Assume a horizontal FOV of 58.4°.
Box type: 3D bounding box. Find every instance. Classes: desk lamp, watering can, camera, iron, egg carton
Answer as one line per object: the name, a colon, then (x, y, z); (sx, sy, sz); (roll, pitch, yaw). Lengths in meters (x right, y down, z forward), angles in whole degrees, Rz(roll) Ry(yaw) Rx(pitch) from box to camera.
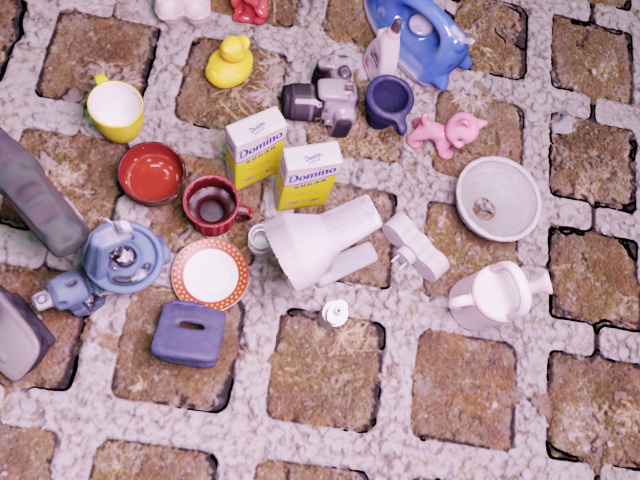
desk lamp: (0.009, 0.003, 0.926); (0.203, 0.213, 0.118); (-25, 79, -15)
watering can: (0.304, 0.088, 0.964); (0.173, 0.194, 0.101); (-32, 82, -17)
camera: (-0.001, -0.274, 1.063); (0.137, 0.100, 0.143); (0, 74, -10)
iron: (0.191, -0.424, 1.118); (0.258, 0.141, 0.119); (45, 72, 4)
egg carton: (-0.263, -0.482, 1.093); (0.107, 0.069, 0.150); (-3, 75, -11)

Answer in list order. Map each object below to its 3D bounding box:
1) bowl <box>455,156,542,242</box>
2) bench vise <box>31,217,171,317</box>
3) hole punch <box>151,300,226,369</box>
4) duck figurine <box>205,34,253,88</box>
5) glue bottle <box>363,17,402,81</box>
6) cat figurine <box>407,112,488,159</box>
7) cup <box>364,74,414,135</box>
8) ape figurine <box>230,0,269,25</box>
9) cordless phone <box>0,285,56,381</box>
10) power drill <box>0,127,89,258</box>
bowl: (0.323, -0.068, 1.075); (0.167, 0.074, 0.167); (3, 74, -9)
bench vise: (-0.321, 0.047, 0.852); (0.121, 0.219, 0.208); (40, 72, 3)
hole punch: (-0.208, 0.147, 0.911); (0.109, 0.091, 0.101); (9, 73, -7)
duck figurine: (-0.167, -0.338, 1.060); (0.077, 0.086, 0.105); (43, 72, 4)
glue bottle: (0.123, -0.359, 1.071); (0.037, 0.173, 0.078); (-21, 79, -15)
cat figurine: (0.242, -0.210, 1.079); (0.128, 0.117, 0.067); (16, 72, -5)
cup: (0.127, -0.238, 1.078); (0.092, 0.095, 0.118); (-19, 78, -14)
ape figurine: (-0.129, -0.460, 1.098); (0.076, 0.092, 0.078); (-39, 84, -17)
cordless phone: (-0.471, 0.124, 0.822); (0.147, 0.185, 0.094); (44, 72, 4)
power drill: (-0.431, -0.062, 0.870); (0.076, 0.208, 0.229); (-39, 84, -17)
